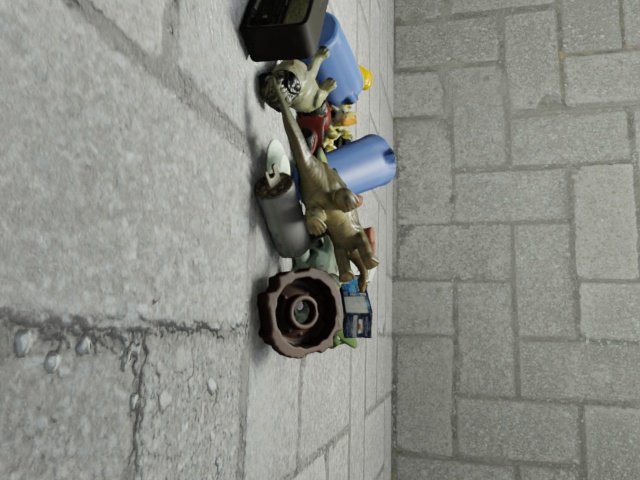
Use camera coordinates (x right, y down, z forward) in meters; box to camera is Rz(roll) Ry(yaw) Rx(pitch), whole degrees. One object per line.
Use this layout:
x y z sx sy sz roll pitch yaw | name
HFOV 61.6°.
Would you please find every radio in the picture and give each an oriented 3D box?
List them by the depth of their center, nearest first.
-0.060 -0.425 0.990 0.073 0.131 0.230 72 23 -50 | radio

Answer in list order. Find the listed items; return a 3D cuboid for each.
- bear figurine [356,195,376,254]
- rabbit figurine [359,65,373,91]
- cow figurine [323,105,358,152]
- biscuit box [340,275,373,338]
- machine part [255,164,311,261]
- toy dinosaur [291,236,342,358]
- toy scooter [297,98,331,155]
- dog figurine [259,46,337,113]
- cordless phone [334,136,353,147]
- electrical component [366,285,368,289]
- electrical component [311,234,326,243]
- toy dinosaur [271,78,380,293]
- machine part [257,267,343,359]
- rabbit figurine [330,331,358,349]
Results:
0.084 -0.066 1.408 0.120 0.132 0.196 75 20 -63 | bear figurine
0.072 -0.431 1.580 0.162 0.122 0.173 -21 128 -72 | rabbit figurine
0.039 -0.300 1.373 0.167 0.068 0.098 -34 -119 54 | cow figurine
0.075 0.141 1.182 0.203 0.059 0.062 -94 -176 -71 | biscuit box
-0.070 -0.045 1.048 0.242 0.079 0.079 76 19 -45 | machine part
-0.009 0.080 1.231 0.405 0.131 0.192 -83 177 -46 | toy dinosaur
-0.013 -0.252 1.295 0.135 0.075 0.184 73 23 -53 | toy scooter
-0.059 -0.297 1.107 0.190 0.121 0.172 -61 147 -36 | dog figurine
0.101 -0.244 1.527 0.147 0.184 0.088 -77 156 -44 | cordless phone
0.058 0.107 1.386 0.134 0.115 0.058 -22 140 -56 | electrical component
-0.028 -0.029 1.169 0.078 0.102 0.045 56 -22 -1 | electrical component
0.011 -0.082 1.044 0.199 0.105 0.470 -109 176 -58 | toy dinosaur
-0.038 0.137 1.026 0.179 0.056 0.179 2 86 -31 | machine part
0.026 0.220 1.324 0.170 0.159 0.121 14 86 -60 | rabbit figurine
